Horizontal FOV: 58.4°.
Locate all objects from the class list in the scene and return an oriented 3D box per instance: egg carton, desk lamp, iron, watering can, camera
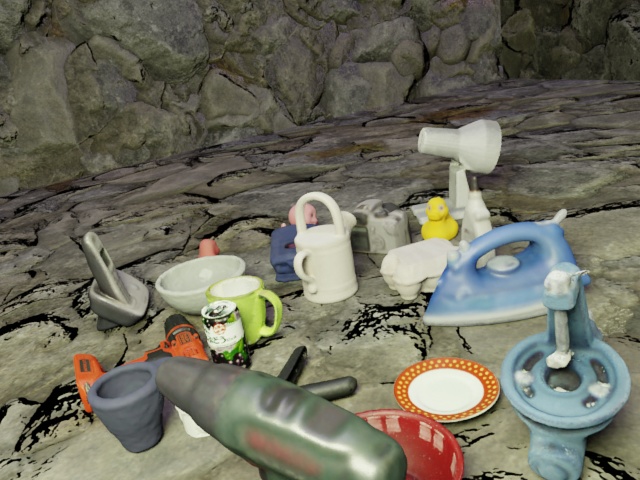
[{"bbox_3d":[0.186,0.048,1.010,0.150,0.069,0.107,-16,21,-16],"label":"egg carton"},{"bbox_3d":[0.306,-0.160,1.301,0.203,0.214,0.118,-10,20,-2],"label":"desk lamp"},{"bbox_3d":[0.276,0.041,0.884,0.258,0.141,0.118,-13,21,-8],"label":"iron"},{"bbox_3d":[0.008,0.004,1.029,0.100,0.194,0.173,-4,21,14],"label":"watering can"},{"bbox_3d":[0.135,-0.040,1.222,0.142,0.101,0.137,6,25,36],"label":"camera"}]

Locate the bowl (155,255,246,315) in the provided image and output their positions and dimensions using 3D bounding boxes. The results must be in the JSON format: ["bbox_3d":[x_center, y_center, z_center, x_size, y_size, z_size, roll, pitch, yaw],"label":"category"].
[{"bbox_3d":[-0.214,0.092,1.064,0.167,0.075,0.167,-8,20,3],"label":"bowl"}]

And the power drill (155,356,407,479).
[{"bbox_3d":[-0.034,0.206,0.488,0.228,0.209,0.076,3,24,30],"label":"power drill"}]

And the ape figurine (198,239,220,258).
[{"bbox_3d":[-0.222,0.041,1.180,0.077,0.092,0.076,8,27,39],"label":"ape figurine"}]

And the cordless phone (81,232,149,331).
[{"bbox_3d":[-0.389,0.060,1.070,0.094,0.185,0.147,-13,21,-9],"label":"cordless phone"}]

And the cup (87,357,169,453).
[{"bbox_3d":[-0.225,0.210,0.727,0.091,0.095,0.118,8,27,40],"label":"cup"}]

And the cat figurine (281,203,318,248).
[{"bbox_3d":[-0.047,-0.032,1.259,0.067,0.118,0.128,4,24,32],"label":"cat figurine"}]

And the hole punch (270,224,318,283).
[{"bbox_3d":[-0.044,0.024,1.147,0.108,0.091,0.101,-8,20,5],"label":"hole punch"}]

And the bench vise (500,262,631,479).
[{"bbox_3d":[0.250,0.108,0.605,0.121,0.220,0.207,-4,21,15],"label":"bench vise"}]

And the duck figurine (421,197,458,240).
[{"bbox_3d":[0.252,-0.050,1.217,0.077,0.086,0.105,1,23,26],"label":"duck figurine"}]

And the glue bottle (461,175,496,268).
[{"bbox_3d":[0.282,-0.032,1.030,0.037,0.173,0.078,-14,21,-12],"label":"glue bottle"}]
